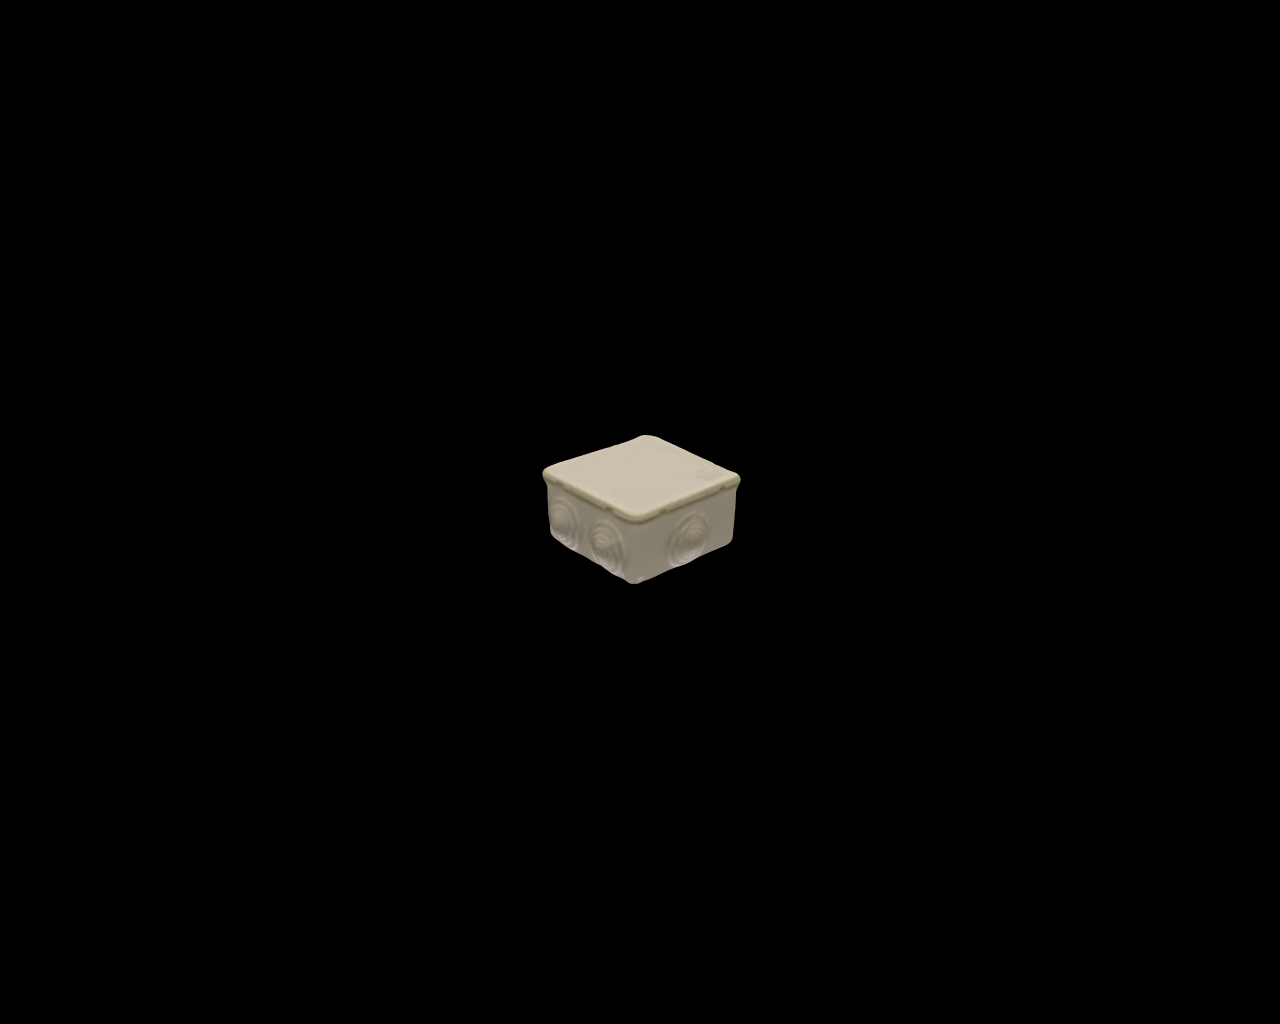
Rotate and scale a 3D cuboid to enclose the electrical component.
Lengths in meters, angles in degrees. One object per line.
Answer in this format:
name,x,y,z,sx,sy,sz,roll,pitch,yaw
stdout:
electrical component,0.001,-0.003,0.650,0.100,0.048,0.100,-21,33,-36
